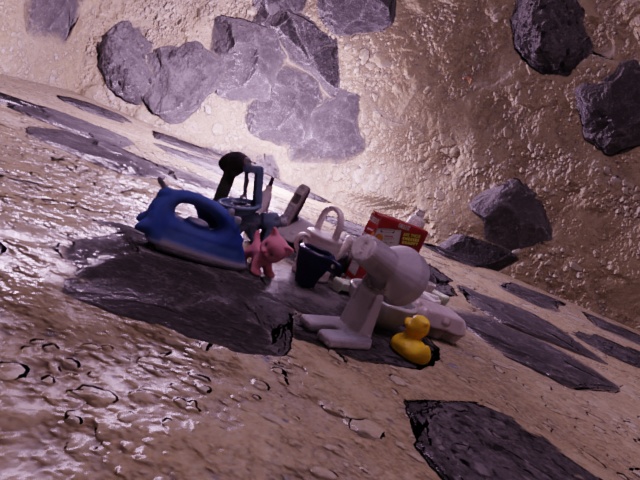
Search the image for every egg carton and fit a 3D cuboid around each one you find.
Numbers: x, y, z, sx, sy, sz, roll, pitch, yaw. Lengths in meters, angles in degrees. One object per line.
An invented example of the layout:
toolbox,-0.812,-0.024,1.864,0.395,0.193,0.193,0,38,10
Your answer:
egg carton,0.281,0.198,1.407,0.151,0.069,0.107,19,10,-18

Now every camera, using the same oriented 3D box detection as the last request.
camera,0.064,0.050,1.626,0.137,0.101,0.143,21,10,-7

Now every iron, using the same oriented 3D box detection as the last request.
iron,-0.259,-0.034,1.239,0.259,0.141,0.118,19,10,-21

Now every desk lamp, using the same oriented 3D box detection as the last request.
desk lamp,0.097,0.098,1.107,0.204,0.213,0.117,12,14,-46

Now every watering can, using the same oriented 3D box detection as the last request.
watering can,0.012,0.004,1.480,0.100,0.194,0.173,28,11,29

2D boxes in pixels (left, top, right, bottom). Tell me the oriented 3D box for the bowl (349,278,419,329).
bowl,0.132,0.154,1.294,0.167,0.075,0.167,22,10,-4

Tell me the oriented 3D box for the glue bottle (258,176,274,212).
glue bottle,-0.174,-0.115,1.766,0.037,0.173,0.078,23,10,6

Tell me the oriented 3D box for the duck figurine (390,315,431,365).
duck figurine,0.197,0.198,1.172,0.078,0.086,0.104,17,11,-27

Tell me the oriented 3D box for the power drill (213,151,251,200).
power drill,-0.281,-0.178,1.766,0.076,0.208,0.229,17,11,-26

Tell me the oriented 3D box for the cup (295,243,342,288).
cup,-0.010,0.071,1.364,0.117,0.095,0.092,27,11,23

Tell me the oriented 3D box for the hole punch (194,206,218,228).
hole punch,-0.265,-0.041,1.410,0.108,0.091,0.101,30,12,37

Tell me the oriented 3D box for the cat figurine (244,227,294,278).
cat figurine,-0.121,0.022,1.317,0.067,0.118,0.127,13,14,-43

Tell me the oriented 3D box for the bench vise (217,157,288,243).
bench vise,-0.183,-0.106,1.561,0.208,0.220,0.121,14,13,-40

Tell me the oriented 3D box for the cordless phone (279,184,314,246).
cordless phone,-0.062,-0.075,1.767,0.094,0.185,0.147,12,14,-46
